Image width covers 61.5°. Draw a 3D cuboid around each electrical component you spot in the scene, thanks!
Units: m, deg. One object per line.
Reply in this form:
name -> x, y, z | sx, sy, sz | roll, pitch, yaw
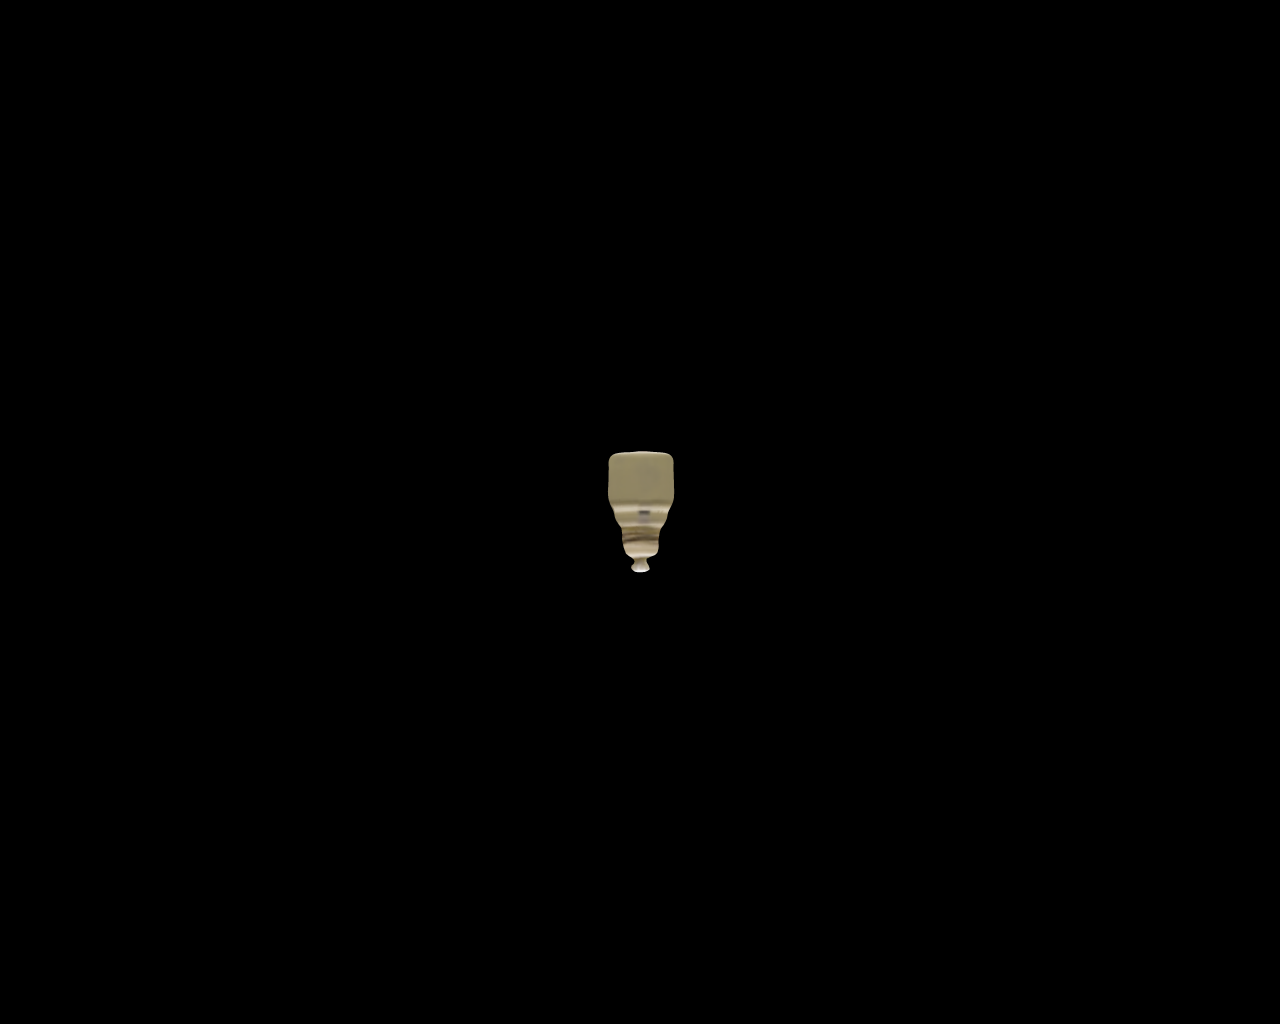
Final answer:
electrical component -> 0.001, -0.003, 0.650 | 0.040, 0.078, 0.040 | 0, -2, 0
